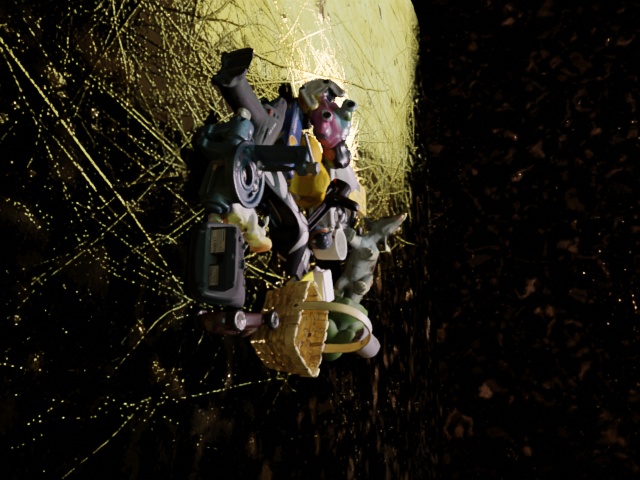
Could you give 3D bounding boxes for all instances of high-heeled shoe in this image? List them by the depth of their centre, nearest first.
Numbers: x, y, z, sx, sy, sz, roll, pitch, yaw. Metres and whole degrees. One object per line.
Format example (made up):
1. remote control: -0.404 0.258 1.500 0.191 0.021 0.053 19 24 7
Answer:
1. high-heeled shoe: -0.096 -0.045 1.198 0.145 0.086 0.248 5 77 -62

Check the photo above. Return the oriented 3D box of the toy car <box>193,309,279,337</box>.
1. toy car: -0.148 0.153 0.990 0.202 0.089 0.053 24 62 -68

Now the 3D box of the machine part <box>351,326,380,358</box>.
1. machine part: 0.126 0.307 1.658 0.243 0.079 0.079 50 39 -54

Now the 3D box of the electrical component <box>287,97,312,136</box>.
1. electrical component: -0.057 -0.327 1.422 0.078 0.045 0.102 -53 138 -21

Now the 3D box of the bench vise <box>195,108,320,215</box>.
1. bench vise: -0.111 -0.144 0.960 0.128 0.241 0.224 69 30 -46

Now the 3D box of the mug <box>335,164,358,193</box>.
1. mug: 0.059 -0.203 1.573 0.107 0.081 0.110 69 3 -50

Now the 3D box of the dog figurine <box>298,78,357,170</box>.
1. dog figurine: 0.018 -0.287 1.405 0.192 0.108 0.219 50 -22 25

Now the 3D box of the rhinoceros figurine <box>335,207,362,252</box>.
1. rhinoceros figurine: 0.067 -0.040 1.626 0.190 0.073 0.112 61 41 -48

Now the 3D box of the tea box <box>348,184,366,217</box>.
1. tea box: 0.090 -0.139 1.705 0.169 0.068 0.098 28 59 -64

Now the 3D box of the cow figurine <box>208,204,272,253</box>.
1. cow figurine: -0.152 -0.042 1.065 0.167 0.068 0.098 49 33 -53

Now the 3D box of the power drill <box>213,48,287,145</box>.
1. power drill: -0.143 -0.301 1.157 0.207 0.086 0.232 72 26 -47

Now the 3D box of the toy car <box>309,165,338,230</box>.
1. toy car: 0.009 -0.118 1.483 0.056 0.074 0.201 45 43 -64

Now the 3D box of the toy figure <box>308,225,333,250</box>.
1. toy figure: -0.002 -0.006 1.357 0.057 0.064 0.155 38 -1 -19

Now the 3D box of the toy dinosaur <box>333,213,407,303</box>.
1. toy dinosaur: 0.122 0.085 1.591 0.192 0.131 0.404 0 113 -64

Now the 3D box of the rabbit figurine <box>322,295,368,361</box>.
1. rabbit figurine: 0.055 0.242 1.425 0.159 0.121 0.170 108 3 -79

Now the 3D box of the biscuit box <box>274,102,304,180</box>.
1. biscuit box: -0.086 -0.239 1.293 0.062 0.059 0.203 55 35 -51

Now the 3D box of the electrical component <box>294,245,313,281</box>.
1. electrical component: -0.058 0.051 1.303 0.119 0.048 0.074 -75 150 -43

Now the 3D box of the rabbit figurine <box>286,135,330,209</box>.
1. rabbit figurine: -0.023 -0.175 1.355 0.162 0.122 0.173 40 47 -67

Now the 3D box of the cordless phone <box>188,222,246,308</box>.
1. cordless phone: -0.170 0.053 1.004 0.184 0.089 0.146 55 33 -71
